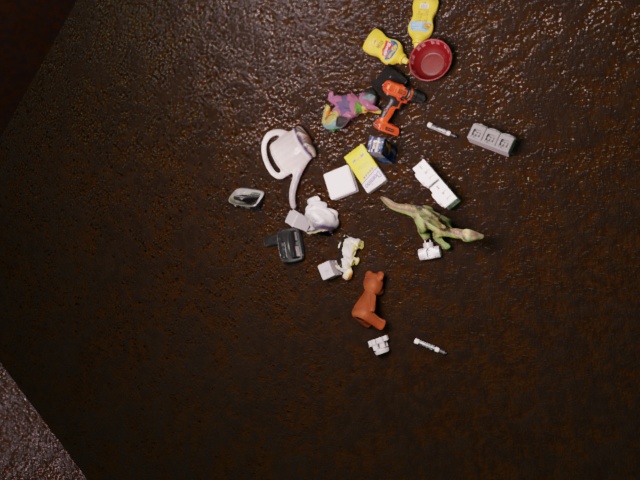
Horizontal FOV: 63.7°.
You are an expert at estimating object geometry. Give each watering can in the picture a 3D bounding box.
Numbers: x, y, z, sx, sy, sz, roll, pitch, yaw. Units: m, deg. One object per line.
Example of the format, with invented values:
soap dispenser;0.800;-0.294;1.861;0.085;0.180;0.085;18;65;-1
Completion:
watering can;-0.109;-0.319;2.106;0.222;0.104;0.351;-32;74;16

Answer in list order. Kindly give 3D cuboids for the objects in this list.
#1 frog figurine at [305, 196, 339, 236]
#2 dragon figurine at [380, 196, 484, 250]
frog figurine;0.006;-0.103;2.041;0.137;0.121;0.161;-1;76;-10
dragon figurine;0.373;-0.085;1.806;0.413;0.240;0.123;28;83;18
